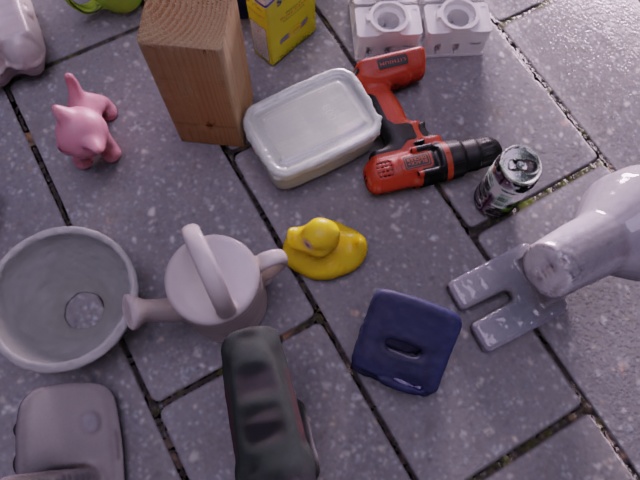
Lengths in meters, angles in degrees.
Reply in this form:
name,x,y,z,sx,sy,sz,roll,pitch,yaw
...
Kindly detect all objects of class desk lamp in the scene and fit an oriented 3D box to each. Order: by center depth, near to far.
name,x,y,z,sx,sy,sz,roll,pitch,yaw
desk lamp,0.269,0.026,0.619,0.203,0.213,0.118,-26,74,-10

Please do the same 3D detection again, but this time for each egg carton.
name,x,y,z,sx,sy,sz,roll,pitch,yaw
egg carton,-0.437,-0.284,0.780,0.107,0.069,0.150,-23,73,-9

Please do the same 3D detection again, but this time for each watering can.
name,x,y,z,sx,sy,sz,roll,pitch,yaw
watering can,-0.119,0.050,0.609,0.101,0.194,0.173,43,75,12

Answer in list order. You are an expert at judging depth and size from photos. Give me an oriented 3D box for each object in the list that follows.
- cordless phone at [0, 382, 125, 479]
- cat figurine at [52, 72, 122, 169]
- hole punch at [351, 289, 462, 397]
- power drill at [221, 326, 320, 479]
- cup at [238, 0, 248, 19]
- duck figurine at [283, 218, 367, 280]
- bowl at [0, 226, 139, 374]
name,x,y,z,sx,sy,sz,roll,pitch,yaw
cordless phone,-0.262,0.211,0.555,0.094,0.185,0.147,-13,72,-6
cat figurine,-0.296,-0.146,0.711,0.067,0.118,0.128,-14,72,-6
hole punch,0.097,0.118,0.647,0.108,0.091,0.101,18,72,5
power drill,-0.041,0.204,0.551,0.075,0.208,0.229,-14,72,-6
cup,-0.127,-0.356,0.800,0.118,0.095,0.091,-10,72,-5
duck figurine,0.006,0.002,0.686,0.104,0.086,0.077,1,71,-1
bowl,-0.286,0.073,0.660,0.167,0.075,0.167,1,71,-1
